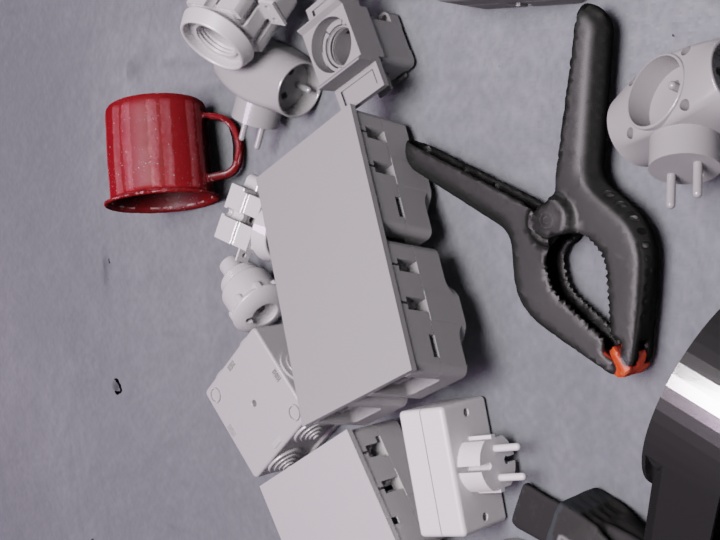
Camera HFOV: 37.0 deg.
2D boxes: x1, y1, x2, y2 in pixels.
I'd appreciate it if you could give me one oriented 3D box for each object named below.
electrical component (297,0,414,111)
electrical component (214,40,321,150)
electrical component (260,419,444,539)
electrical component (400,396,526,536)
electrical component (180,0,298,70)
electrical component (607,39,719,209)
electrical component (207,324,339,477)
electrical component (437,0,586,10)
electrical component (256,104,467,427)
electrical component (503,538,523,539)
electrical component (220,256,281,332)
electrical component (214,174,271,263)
[{"bbox_3d":[-0.001,-0.150,0.727,0.042,0.064,0.081,-29,75,40],"label":"electrical component"},{"bbox_3d":[-0.074,-0.131,0.810,0.077,0.044,0.079,33,115,36],"label":"electrical component"},{"bbox_3d":[0.017,0.211,0.750,0.105,0.060,0.186,-38,69,38],"label":"electrical component"},{"bbox_3d":[0.075,0.126,0.697,0.076,0.047,0.083,-14,85,43],"label":"electrical component"},{"bbox_3d":[-0.092,-0.181,0.770,0.078,0.058,0.057,18,68,33],"label":"electrical component"},{"bbox_3d":[0.171,-0.071,0.567,0.077,0.044,0.079,-28,50,57],"label":"electrical component"},{"bbox_3d":[-0.064,0.098,0.821,0.099,0.048,0.099,55,127,24],"label":"electrical component"},{"bbox_3d":[0.088,-0.188,0.645,0.095,0.059,0.053,9,100,42],"label":"electrical component"},{"bbox_3d":[0.000,0.000,0.722,0.105,0.060,0.186,-32,60,40],"label":"electrical component"},{"bbox_3d":[0.090,0.205,0.690,0.055,0.047,0.055,5,98,42],"label":"electrical component"},{"bbox_3d":[-0.088,0.014,0.840,0.062,0.048,0.048,51,125,35],"label":"electrical component"},{"bbox_3d":[-0.074,-0.034,0.818,0.055,0.048,0.066,24,98,41],"label":"electrical component"}]
